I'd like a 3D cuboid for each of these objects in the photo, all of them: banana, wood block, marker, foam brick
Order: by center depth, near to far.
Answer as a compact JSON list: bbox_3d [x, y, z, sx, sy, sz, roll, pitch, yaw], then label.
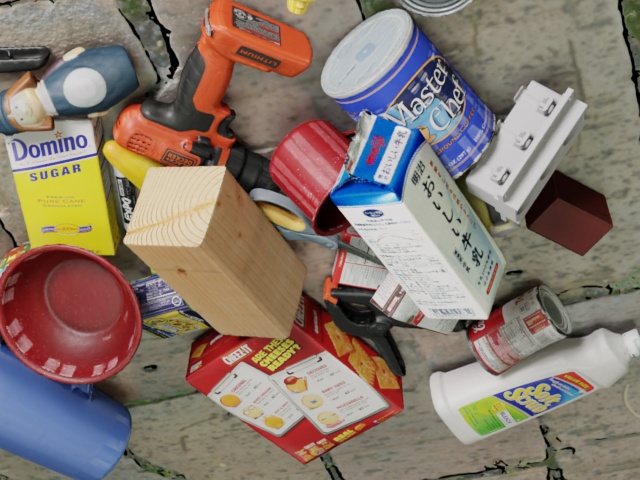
[{"bbox_3d":[-0.100,0.017,1.094,0.091,0.090,0.206,2,152,26],"label":"wood block"},{"bbox_3d":[0.258,-0.029,1.120,0.078,0.053,0.051,25,128,-19],"label":"foam brick"},{"bbox_3d":[-0.168,-0.033,1.125,0.069,0.037,0.198,-20,134,-7],"label":"banana"},{"bbox_3d":[-0.205,-0.037,1.143,0.020,0.020,0.121,0,132,1],"label":"marker"}]

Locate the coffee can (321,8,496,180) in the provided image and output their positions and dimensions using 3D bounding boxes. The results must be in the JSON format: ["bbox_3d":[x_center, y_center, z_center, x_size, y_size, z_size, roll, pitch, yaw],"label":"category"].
[{"bbox_3d":[0.084,-0.131,0.999,0.103,0.103,0.140,-32,124,25],"label":"coffee can"}]

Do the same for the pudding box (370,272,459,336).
[{"bbox_3d":[0.122,0.051,1.161,0.113,0.039,0.090,18,108,-45],"label":"pudding box"}]

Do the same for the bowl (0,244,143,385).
[{"bbox_3d":[-0.260,0.071,1.137,0.162,0.055,0.162,3,111,7],"label":"bowl"}]

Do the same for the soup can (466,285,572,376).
[{"bbox_3d":[0.229,0.104,1.228,0.102,0.068,0.068,-34,123,27],"label":"soup can"}]

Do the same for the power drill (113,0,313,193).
[{"bbox_3d":[-0.084,-0.128,1.034,0.184,0.057,0.188,19,128,-25],"label":"power drill"}]

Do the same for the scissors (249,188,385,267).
[{"bbox_3d":[-0.007,0.001,1.140,0.201,0.016,0.096,33,148,-33],"label":"scissors"}]

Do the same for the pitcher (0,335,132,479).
[{"bbox_3d":[-0.342,0.193,1.283,0.242,0.145,0.149,36,156,-31],"label":"pitcher"}]

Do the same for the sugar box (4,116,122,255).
[{"bbox_3d":[-0.265,-0.062,1.105,0.093,0.048,0.176,-1,133,2],"label":"sugar box"}]

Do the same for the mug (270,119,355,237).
[{"bbox_3d":[0.014,-0.071,1.051,0.117,0.082,0.093,-35,153,-18],"label":"mug"}]

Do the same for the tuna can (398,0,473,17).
[{"bbox_3d":[0.103,-0.244,0.946,0.086,0.033,0.086,0,132,0],"label":"tuna can"}]

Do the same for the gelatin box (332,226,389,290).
[{"bbox_3d":[0.063,0.019,1.182,0.089,0.030,0.073,9,129,-4],"label":"gelatin box"}]

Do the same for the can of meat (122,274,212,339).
[{"bbox_3d":[-0.161,0.071,1.197,0.084,0.057,0.102,-16,156,18],"label":"can of meat"}]

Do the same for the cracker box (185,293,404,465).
[{"bbox_3d":[-0.028,0.164,1.284,0.164,0.072,0.213,-34,122,26],"label":"cracker box"}]

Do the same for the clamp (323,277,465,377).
[{"bbox_3d":[0.070,0.100,1.248,0.171,0.039,0.120,24,122,-15],"label":"clamp"}]

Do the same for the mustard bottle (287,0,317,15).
[{"bbox_3d":[0.001,-0.277,0.902,0.096,0.058,0.192,9,131,-9],"label":"mustard bottle"}]

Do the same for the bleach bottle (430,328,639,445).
[{"bbox_3d":[0.266,0.162,1.284,0.251,0.068,0.102,-25,127,19],"label":"bleach bottle"}]

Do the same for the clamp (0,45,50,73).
[{"bbox_3d":[-0.385,-0.182,1.007,0.210,0.036,0.164,-26,126,18],"label":"clamp"}]
